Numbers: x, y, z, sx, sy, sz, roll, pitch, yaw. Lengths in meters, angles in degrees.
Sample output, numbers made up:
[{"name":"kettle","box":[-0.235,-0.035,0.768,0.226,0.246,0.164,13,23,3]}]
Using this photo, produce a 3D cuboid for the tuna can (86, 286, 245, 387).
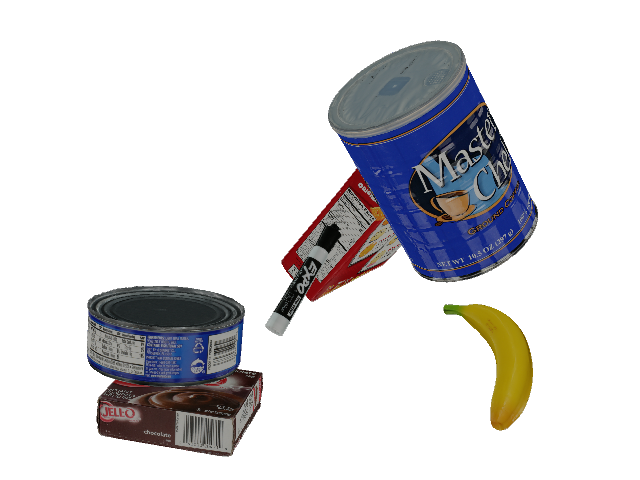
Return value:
[{"name":"tuna can","box":[-0.085,0.052,0.588,0.086,0.034,0.086,4,11,-1]}]

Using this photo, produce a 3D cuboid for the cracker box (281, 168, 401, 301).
[{"name":"cracker box","box":[0.069,-0.037,1.253,0.163,0.072,0.214,-24,-21,-50]}]

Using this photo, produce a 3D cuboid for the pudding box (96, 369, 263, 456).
[{"name":"pudding box","box":[-0.111,0.131,0.862,0.113,0.039,0.090,9,19,9]}]

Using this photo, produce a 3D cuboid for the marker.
[{"name":"marker","box":[-0.015,0.036,1.019,0.020,0.121,0.020,28,-17,9]}]

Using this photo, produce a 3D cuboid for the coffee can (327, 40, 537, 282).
[{"name":"coffee can","box":[0.082,-0.055,0.762,0.103,0.140,0.103,-24,30,15]}]

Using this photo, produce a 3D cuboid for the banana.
[{"name":"banana","box":[0.188,0.124,1.125,0.069,0.037,0.198,-24,33,5]}]
